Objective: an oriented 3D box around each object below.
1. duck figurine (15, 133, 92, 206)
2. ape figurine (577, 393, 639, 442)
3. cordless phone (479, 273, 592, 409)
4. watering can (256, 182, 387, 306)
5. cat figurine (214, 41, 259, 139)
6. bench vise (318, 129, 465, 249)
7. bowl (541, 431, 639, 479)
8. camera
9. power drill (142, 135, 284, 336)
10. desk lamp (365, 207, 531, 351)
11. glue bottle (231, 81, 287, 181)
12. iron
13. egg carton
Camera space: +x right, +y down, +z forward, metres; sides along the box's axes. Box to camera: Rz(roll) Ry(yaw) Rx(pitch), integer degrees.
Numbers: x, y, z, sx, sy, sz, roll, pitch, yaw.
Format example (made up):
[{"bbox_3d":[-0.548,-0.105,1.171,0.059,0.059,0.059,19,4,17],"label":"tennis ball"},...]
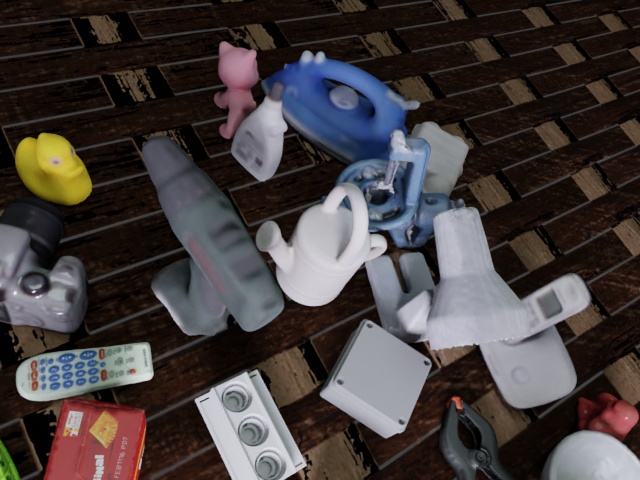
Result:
[{"bbox_3d":[-0.341,-0.103,0.730,0.104,0.086,0.078,38,55,4],"label":"duck figurine"},{"bbox_3d":[0.407,0.250,0.804,0.078,0.092,0.076,-16,68,-28],"label":"ape figurine"},{"bbox_3d":[0.306,0.137,0.776,0.094,0.185,0.147,-10,65,-26],"label":"cordless phone"},{"bbox_3d":[0.007,0.005,0.734,0.173,0.194,0.101,-22,70,-30],"label":"watering can"},{"bbox_3d":[-0.121,-0.236,0.875,0.067,0.117,0.127,-6,63,-24],"label":"cat figurine"},{"bbox_3d":[0.118,-0.080,0.811,0.208,0.219,0.121,-9,64,-25],"label":"bench vise"},{"bbox_3d":[0.347,0.338,0.739,0.168,0.074,0.167,10,58,-16],"label":"bowl"},{"bbox_3d":[-0.329,0.019,0.652,0.143,0.100,0.137,16,56,-11],"label":"camera"},{"bbox_3d":[-0.138,0.020,0.660,0.076,0.208,0.229,-34,76,-33],"label":"power drill"},{"bbox_3d":[0.158,0.066,0.744,0.118,0.213,0.203,-4,62,-23],"label":"desk lamp"},{"bbox_3d":[-0.078,-0.160,0.812,0.078,0.173,0.037,45,56,9],"label":"glue bottle"},{"bbox_3d":[0.031,-0.229,0.915,0.258,0.141,0.119,30,55,-2],"label":"iron"},{"bbox_3d":[0.185,-0.128,0.958,0.107,0.069,0.150,29,55,-2],"label":"egg carton"}]
